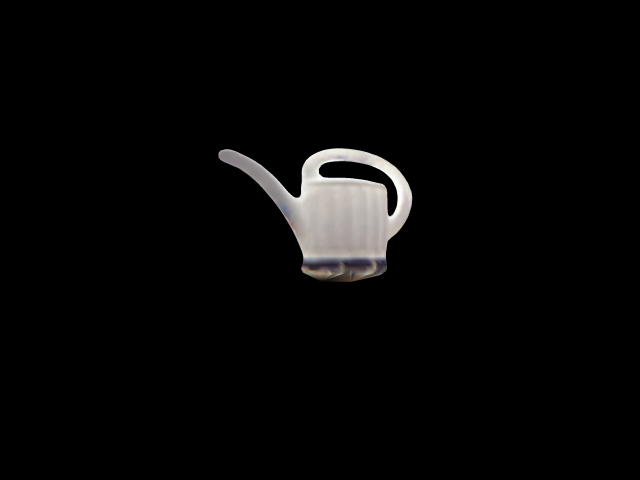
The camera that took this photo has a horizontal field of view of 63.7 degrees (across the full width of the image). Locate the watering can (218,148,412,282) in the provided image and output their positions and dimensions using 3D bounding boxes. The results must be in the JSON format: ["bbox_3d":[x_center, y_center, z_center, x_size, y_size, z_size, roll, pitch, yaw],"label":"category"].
[{"bbox_3d":[0.003,-0.043,0.850,0.348,0.225,0.103,1,-4,-24],"label":"watering can"}]
